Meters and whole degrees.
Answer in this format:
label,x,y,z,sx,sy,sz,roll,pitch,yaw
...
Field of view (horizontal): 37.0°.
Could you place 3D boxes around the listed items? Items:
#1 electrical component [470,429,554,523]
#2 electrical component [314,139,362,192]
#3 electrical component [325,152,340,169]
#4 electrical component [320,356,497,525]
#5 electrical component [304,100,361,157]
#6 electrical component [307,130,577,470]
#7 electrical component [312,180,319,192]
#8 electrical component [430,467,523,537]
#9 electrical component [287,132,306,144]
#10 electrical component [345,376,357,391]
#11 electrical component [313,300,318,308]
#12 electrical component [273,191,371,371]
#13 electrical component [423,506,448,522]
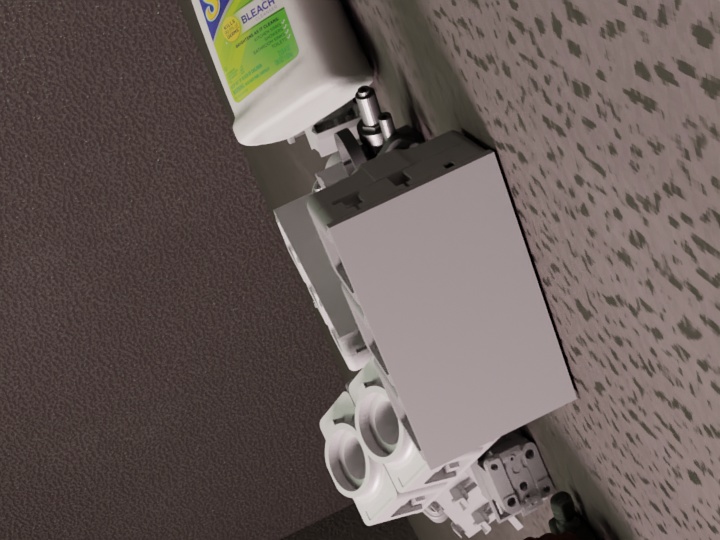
label,x,y,z,sx,sy,sz,roll,pitch,yaw
electrical component,0.108,0.143,0.782,0.081,0.042,0.064,65,171,-9
electrical component,0.017,-0.024,0.771,0.078,0.063,0.121,-126,12,-62
electrical component,0.005,-0.066,0.834,0.065,0.044,0.044,50,165,52
electrical component,0.037,0.105,0.762,0.150,0.062,0.089,-54,53,41
electrical component,-0.026,-0.127,0.838,0.081,0.042,0.063,-133,20,-71
electrical component,0.043,0.014,0.567,0.061,0.089,0.150,-127,13,-65
electrical component,-0.019,-0.062,1.000,0.047,0.055,0.055,90,155,-69
electrical component,0.078,0.162,0.876,0.121,0.063,0.078,51,-176,-38
electrical component,-0.063,-0.174,0.943,0.099,0.048,0.099,77,167,-65
electrical component,0.046,0.113,0.914,0.099,0.100,0.048,54,-173,-39
electrical component,-0.017,0.008,1.160,0.080,0.080,0.051,160,91,-84
electrical component,0.000,0.000,0.901,0.061,0.089,0.150,72,171,-53
electrical component,0.060,0.186,1.066,0.113,0.078,0.057,39,169,19
